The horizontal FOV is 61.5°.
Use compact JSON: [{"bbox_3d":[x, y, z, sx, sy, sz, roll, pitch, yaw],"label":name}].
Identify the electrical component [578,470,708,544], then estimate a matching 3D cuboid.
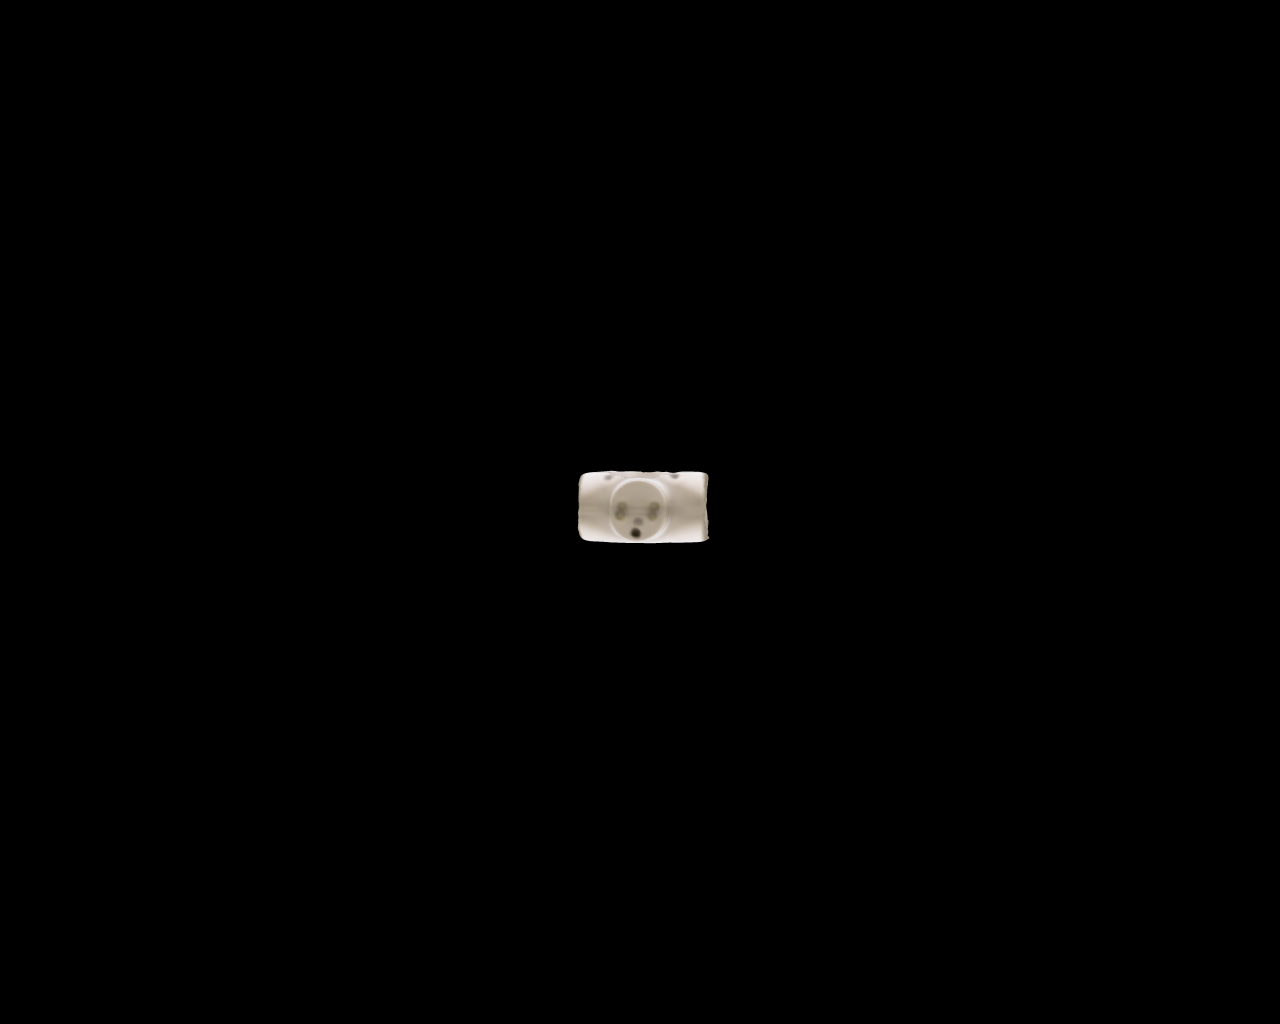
[{"bbox_3d":[0.001,-0.003,0.650,0.077,0.044,0.079,0,4,7],"label":"electrical component"}]
